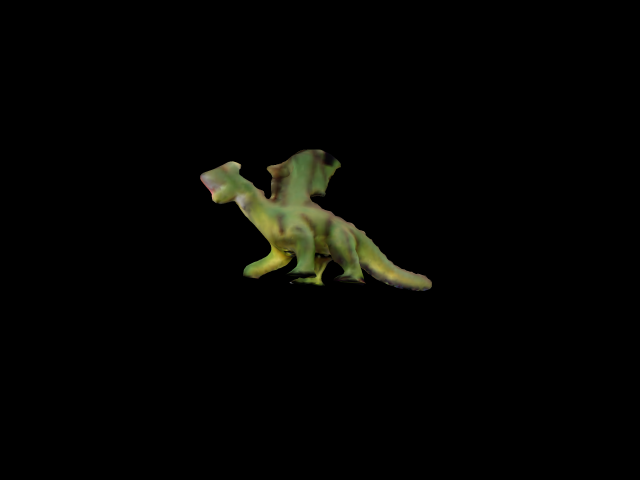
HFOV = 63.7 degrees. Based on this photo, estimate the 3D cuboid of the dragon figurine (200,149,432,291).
[{"bbox_3d":[0.003,-0.043,0.850,0.410,0.246,0.120,7,-18,-24],"label":"dragon figurine"}]
